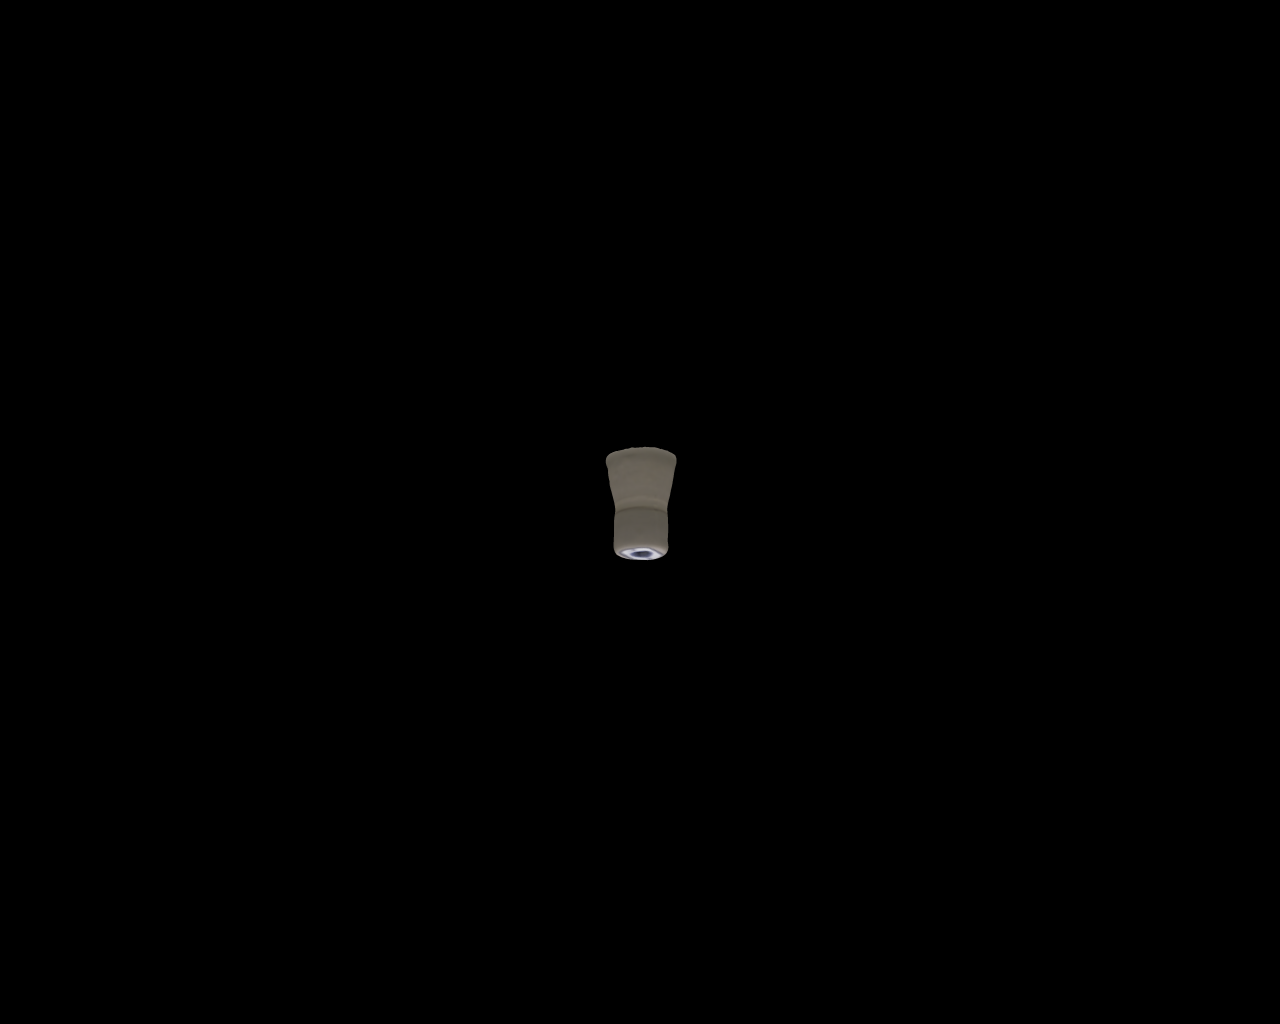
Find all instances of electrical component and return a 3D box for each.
[{"bbox_3d":[0.001,-0.003,0.650,0.044,0.065,0.044,0,-18,0],"label":"electrical component"}]
